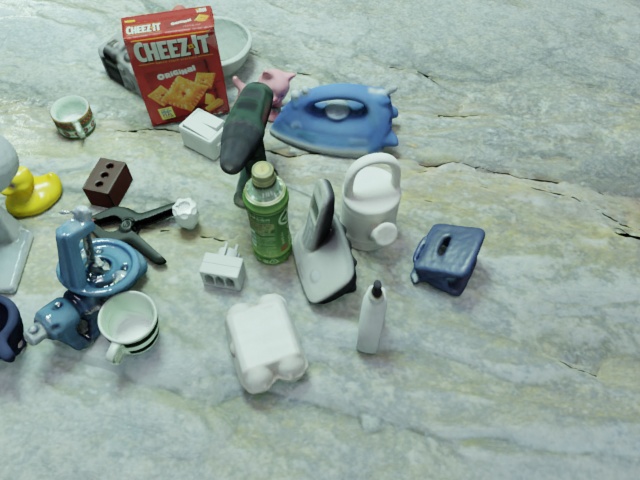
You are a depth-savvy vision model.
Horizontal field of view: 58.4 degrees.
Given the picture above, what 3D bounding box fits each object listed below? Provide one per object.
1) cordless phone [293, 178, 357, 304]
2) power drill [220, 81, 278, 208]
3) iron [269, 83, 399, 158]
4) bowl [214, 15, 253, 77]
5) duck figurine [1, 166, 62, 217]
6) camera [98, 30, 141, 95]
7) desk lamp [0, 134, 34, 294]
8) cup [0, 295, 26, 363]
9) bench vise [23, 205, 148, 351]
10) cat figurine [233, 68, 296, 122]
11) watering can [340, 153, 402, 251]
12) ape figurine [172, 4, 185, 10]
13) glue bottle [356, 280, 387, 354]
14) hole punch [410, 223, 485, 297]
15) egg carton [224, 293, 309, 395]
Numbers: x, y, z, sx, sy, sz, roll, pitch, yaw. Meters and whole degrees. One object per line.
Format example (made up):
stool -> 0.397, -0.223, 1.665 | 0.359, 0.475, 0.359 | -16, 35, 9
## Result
cordless phone -> 0.008, 0.003, 0.910 | 0.094, 0.185, 0.147 | -15, 58, -10
power drill -> -0.121, -0.150, 0.993 | 0.075, 0.208, 0.229 | 5, 57, 3
iron -> 0.026, -0.247, 1.097 | 0.258, 0.141, 0.118 | 3, 57, 1
bowl -> -0.226, -0.402, 1.234 | 0.167, 0.075, 0.167 | 0, 57, 0
duck figurine -> -0.525, -0.099, 1.029 | 0.105, 0.086, 0.077 | -31, 63, -19
camera -> -0.376, -0.394, 1.211 | 0.143, 0.101, 0.137 | 32, 63, 19
desk lamp -> -0.551, -0.050, 0.921 | 0.118, 0.214, 0.203 | -2, 57, -1
cup -> -0.478, 0.151, 0.864 | 0.092, 0.095, 0.117 | -38, 65, -22
bench vise -> -0.349, 0.061, 0.848 | 0.121, 0.220, 0.207 | 13, 58, 8
cat figurine -> -0.113, -0.303, 1.145 | 0.127, 0.118, 0.067 | 7, 57, 4
watering can -> 0.089, -0.067, 0.951 | 0.101, 0.194, 0.172 | -29, 62, -18
ape figurine -> -0.308, -0.479, 1.272 | 0.077, 0.092, 0.076 | 33, 63, 19
glue bottle -> 0.080, 0.104, 0.853 | 0.037, 0.173, 0.078 | 9, 58, 5
hole punch -> 0.211, 0.025, 0.954 | 0.101, 0.091, 0.109 | 23, 60, 14
egg carton -> -0.086, 0.157, 0.879 | 0.107, 0.069, 0.150 | -18, 59, -11
